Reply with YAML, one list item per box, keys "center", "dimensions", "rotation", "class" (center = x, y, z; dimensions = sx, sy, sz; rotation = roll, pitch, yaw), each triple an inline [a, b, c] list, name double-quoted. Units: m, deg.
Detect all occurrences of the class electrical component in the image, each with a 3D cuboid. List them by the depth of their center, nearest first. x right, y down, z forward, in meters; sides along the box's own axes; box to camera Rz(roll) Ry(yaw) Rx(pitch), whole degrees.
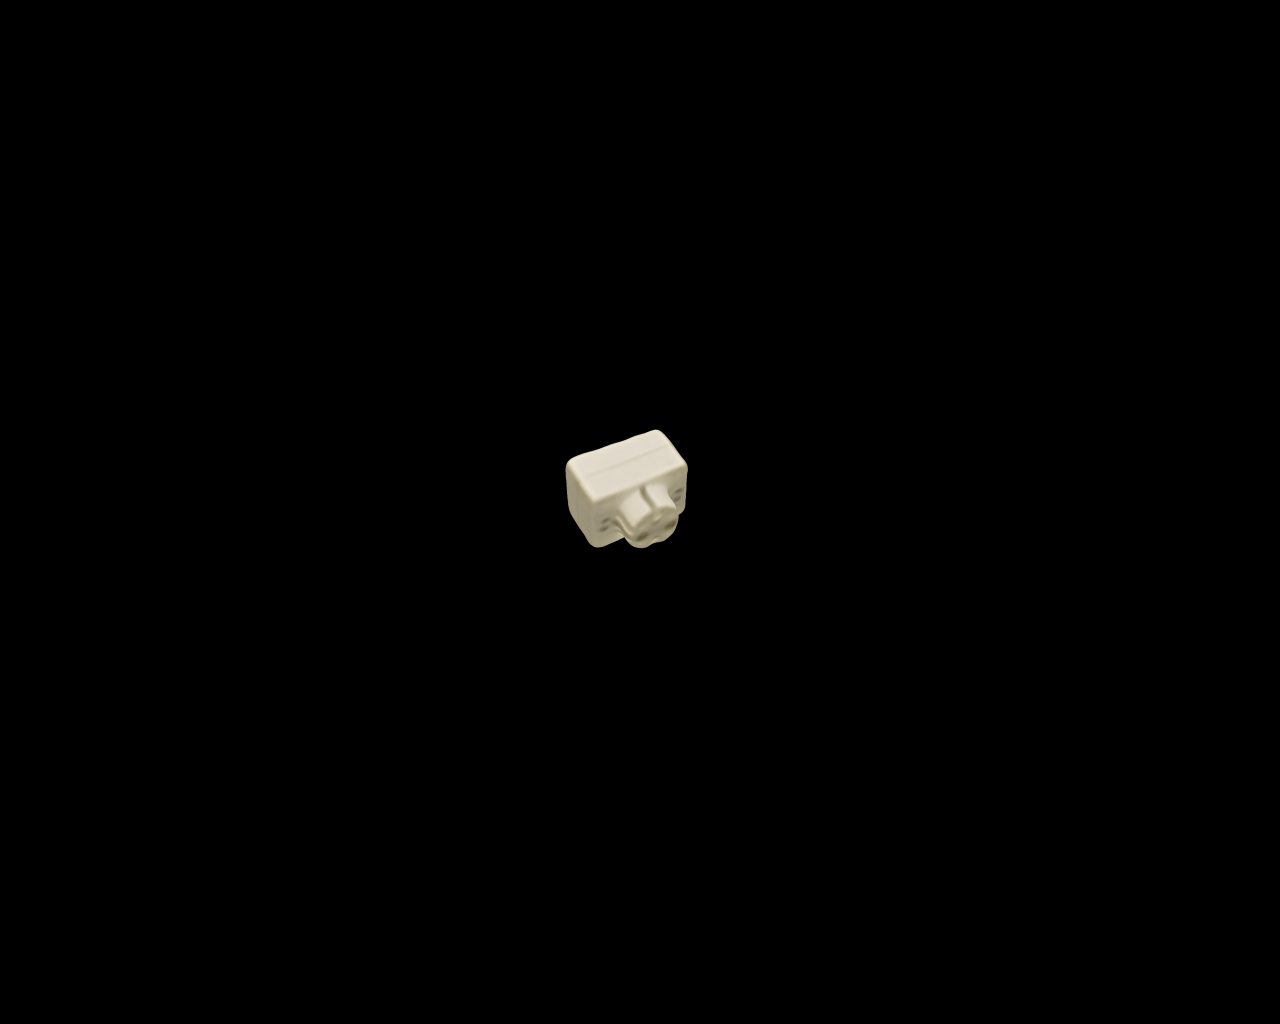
- center: [0.001, -0.003, 0.650]
  dimensions: [0.066, 0.077, 0.047]
  rotation: [-22, -38, -18]
  class: "electrical component"
